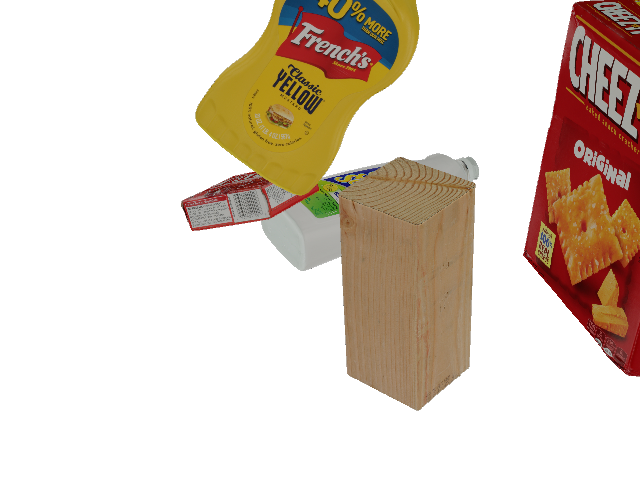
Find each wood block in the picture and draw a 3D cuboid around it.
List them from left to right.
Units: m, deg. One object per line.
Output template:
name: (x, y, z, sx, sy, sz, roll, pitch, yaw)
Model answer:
wood block: (0.081, 0.041, 0.992, 0.091, 0.206, 0.090, 24, 41, 36)

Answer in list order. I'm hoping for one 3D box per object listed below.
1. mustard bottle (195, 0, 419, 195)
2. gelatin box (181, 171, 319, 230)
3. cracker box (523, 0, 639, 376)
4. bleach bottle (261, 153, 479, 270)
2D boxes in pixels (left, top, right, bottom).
mustard bottle: (0.008, -0.128, 0.697, 0.096, 0.192, 0.058, 37, 19, -6)
gelatin box: (-0.058, -0.037, 0.875, 0.089, 0.030, 0.073, -8, 15, 37)
cracker box: (0.219, -0.038, 0.741, 0.072, 0.214, 0.164, -7, 34, -16)
bleach bottle: (0.064, -0.048, 1.196, 0.250, 0.068, 0.103, -21, 43, -24)
